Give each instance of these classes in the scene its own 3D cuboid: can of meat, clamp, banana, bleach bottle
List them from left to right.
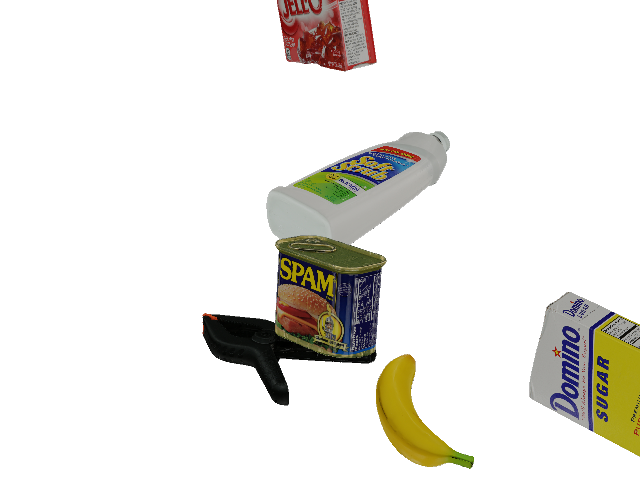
[{"bbox_3d":[-0.064,0.127,1.220,0.210,0.036,0.164,14,21,30],"label":"clamp"},{"bbox_3d":[0.005,0.048,0.928,0.057,0.084,0.102,-11,21,-42],"label":"can of meat"},{"bbox_3d":[0.059,-0.070,1.243,0.103,0.068,0.250,27,44,33],"label":"bleach bottle"},{"bbox_3d":[0.091,0.176,1.097,0.069,0.037,0.198,10,24,-20],"label":"banana"}]

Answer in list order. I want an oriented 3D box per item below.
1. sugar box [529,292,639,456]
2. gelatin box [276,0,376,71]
[{"bbox_3d":[0.253,0.119,0.836,0.176,0.093,0.048,24,34,32],"label":"sugar box"},{"bbox_3d":[0.000,-0.161,0.750,0.030,0.073,0.089,-19,22,-25],"label":"gelatin box"}]
